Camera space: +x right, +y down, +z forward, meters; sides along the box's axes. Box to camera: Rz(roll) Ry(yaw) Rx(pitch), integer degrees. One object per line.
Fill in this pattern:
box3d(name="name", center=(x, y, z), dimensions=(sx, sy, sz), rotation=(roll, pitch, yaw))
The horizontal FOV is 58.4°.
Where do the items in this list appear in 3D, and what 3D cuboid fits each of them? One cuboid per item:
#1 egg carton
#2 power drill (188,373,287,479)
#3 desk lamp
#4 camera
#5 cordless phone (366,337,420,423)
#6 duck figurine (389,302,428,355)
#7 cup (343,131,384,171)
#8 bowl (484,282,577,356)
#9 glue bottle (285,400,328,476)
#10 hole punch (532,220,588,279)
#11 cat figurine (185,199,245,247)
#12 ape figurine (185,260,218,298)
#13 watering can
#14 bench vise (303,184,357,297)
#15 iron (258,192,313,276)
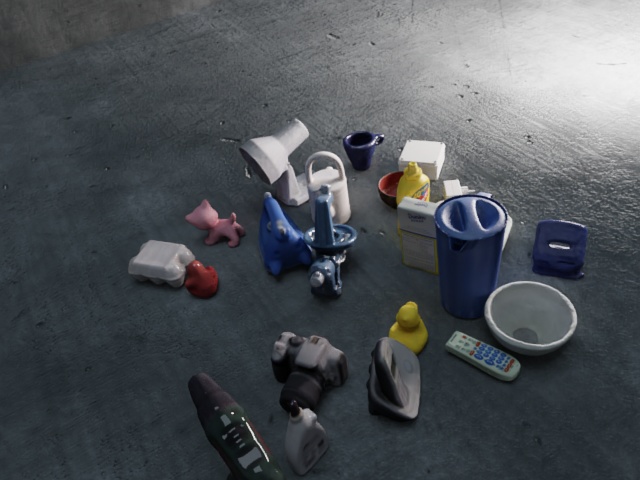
box3d(name="egg carton", center=(-0.378, 0.057, 1.375), dimensions=(0.150, 0.069, 0.107), rotation=(7, 44, 18))
box3d(name="power drill", center=(-0.124, 0.339, 0.902), dimensions=(0.076, 0.209, 0.228), rotation=(-32, 46, -23))
box3d(name="desk lamp", center=(-0.092, -0.198, 1.497), dimensions=(0.203, 0.214, 0.117), rotation=(-31, 45, -22))
box3d(name="camera", center=(-0.036, 0.248, 1.069), dimensions=(0.142, 0.101, 0.137), rotation=(11, 46, 23))
box3d(name="cordless phone", center=(0.128, 0.217, 1.007), dimensions=(0.094, 0.185, 0.147), rotation=(-1, 42, 10))
box3d(name="duck figurine", center=(0.172, 0.170, 1.127), dimensions=(0.077, 0.086, 0.104), rotation=(6, 44, 18))
box3d(name="cup", center=(0.125, -0.247, 1.599), dimensions=(0.118, 0.095, 0.091), rotation=(-18, 42, -8))
box3d(name="bowl", center=(0.399, 0.163, 1.099), dimensions=(0.167, 0.075, 0.167), rotation=(-5, 41, 5))
box3d(name="glue bottle", center=(-0.029, 0.313, 0.938), dimensions=(0.037, 0.173, 0.078), rotation=(28, 54, 35))
box3d(name="hole punch", center=(0.513, 0.020, 1.225), dimensions=(0.108, 0.091, 0.101), rotation=(8, 44, 20))
box3d(name="cat figurine", center=(-0.264, -0.047, 1.433), dimensions=(0.127, 0.118, 0.067), rotation=(2, 43, 13))
box3d(name="ape figurine", center=(-0.274, 0.083, 1.308), dimensions=(0.078, 0.092, 0.076), rotation=(-23, 43, -15))
box3d(name="watering can", center=(0.019, -0.128, 1.410), dimensions=(0.101, 0.194, 0.172), rotation=(-17, 42, -8))
box3d(name="bench vise", center=(0.023, 0.003, 1.243), dimensions=(0.121, 0.220, 0.207), rotation=(-9, 41, 2))
box3d(name="iron", center=(-0.104, -0.038, 1.373), dimensions=(0.119, 0.142, 0.257), rotation=(-18, 42, -8))
